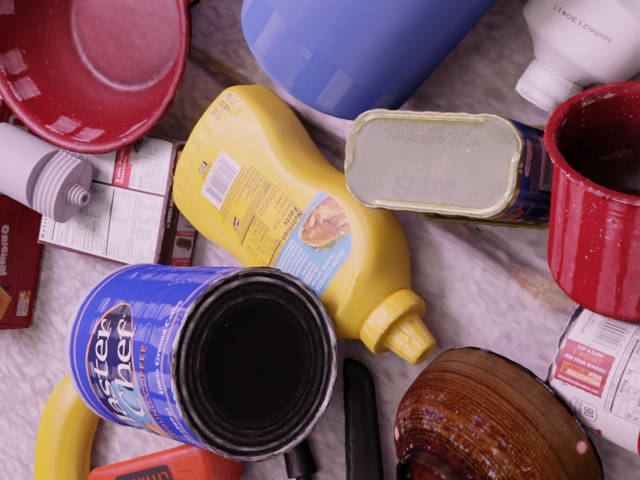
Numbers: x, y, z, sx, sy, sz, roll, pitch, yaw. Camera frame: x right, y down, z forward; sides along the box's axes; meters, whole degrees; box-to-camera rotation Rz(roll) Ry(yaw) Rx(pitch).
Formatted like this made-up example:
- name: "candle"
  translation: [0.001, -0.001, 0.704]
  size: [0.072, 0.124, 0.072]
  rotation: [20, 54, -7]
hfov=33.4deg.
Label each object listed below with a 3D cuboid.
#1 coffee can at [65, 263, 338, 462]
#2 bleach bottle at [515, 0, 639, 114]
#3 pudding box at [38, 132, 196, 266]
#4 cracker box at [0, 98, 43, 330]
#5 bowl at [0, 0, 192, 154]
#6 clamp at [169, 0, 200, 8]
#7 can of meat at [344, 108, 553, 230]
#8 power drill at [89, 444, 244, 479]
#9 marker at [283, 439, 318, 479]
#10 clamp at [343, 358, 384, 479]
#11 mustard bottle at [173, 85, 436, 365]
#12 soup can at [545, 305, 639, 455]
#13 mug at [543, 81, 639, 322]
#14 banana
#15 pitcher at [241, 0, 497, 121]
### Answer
- name: "coffee can"
  translation: [-0.071, 0.065, 0.610]
  size: [0.141, 0.102, 0.103]
  rotation: [-1, 88, 55]
- name: "bleach bottle"
  translation: [0.169, -0.179, 0.525]
  size: [0.103, 0.067, 0.251]
  rotation: [41, 112, 29]
- name: "pudding box"
  translation: [-0.133, -0.030, 0.716]
  size: [0.114, 0.039, 0.090]
  rotation: [13, 96, 33]
- name: "cracker box"
  translation: [-0.304, -0.035, 0.799]
  size: [0.214, 0.072, 0.164]
  rotation: [12, 95, 30]
- name: "bowl"
  translation: [-0.139, -0.138, 0.679]
  size: [0.162, 0.055, 0.162]
  rotation: [7, 106, 25]
- name: "clamp"
  translation: [-0.158, -0.173, 0.735]
  size: [0.172, 0.039, 0.120]
  rotation: [25, 111, 27]
- name: "can of meat"
  translation: [0.074, -0.038, 0.564]
  size: [0.102, 0.083, 0.057]
  rotation: [6, 92, 31]
- name: "power drill"
  translation: [-0.065, 0.218, 0.656]
  size: [0.185, 0.057, 0.187]
  rotation: [-18, 79, 27]
- name: "marker"
  translation: [-0.024, 0.091, 0.656]
  size: [0.020, 0.020, 0.121]
  rotation: [-20, 79, 29]
- name: "clamp"
  translation: [0.022, 0.181, 0.598]
  size: [0.210, 0.036, 0.164]
  rotation: [43, 79, 12]
- name: "mustard bottle"
  translation: [-0.004, 0.001, 0.623]
  size: [0.192, 0.058, 0.096]
  rotation: [45, 122, 24]
- name: "soup can"
  translation: [0.168, 0.073, 0.513]
  size: [0.102, 0.068, 0.068]
  rotation: [23, 100, 30]
- name: "mug"
  translation: [0.150, -0.024, 0.511]
  size: [0.093, 0.081, 0.117]
  rotation: [-4, 42, 3]
- name: "banana"
  translation: [-0.165, 0.170, 0.729]
  size: [0.070, 0.037, 0.198]
  rotation: [5, 91, 31]
- name: "pitcher"
  translation: [0.049, -0.180, 0.523]
  size: [0.243, 0.144, 0.149]
  rotation: [-50, 43, 43]
